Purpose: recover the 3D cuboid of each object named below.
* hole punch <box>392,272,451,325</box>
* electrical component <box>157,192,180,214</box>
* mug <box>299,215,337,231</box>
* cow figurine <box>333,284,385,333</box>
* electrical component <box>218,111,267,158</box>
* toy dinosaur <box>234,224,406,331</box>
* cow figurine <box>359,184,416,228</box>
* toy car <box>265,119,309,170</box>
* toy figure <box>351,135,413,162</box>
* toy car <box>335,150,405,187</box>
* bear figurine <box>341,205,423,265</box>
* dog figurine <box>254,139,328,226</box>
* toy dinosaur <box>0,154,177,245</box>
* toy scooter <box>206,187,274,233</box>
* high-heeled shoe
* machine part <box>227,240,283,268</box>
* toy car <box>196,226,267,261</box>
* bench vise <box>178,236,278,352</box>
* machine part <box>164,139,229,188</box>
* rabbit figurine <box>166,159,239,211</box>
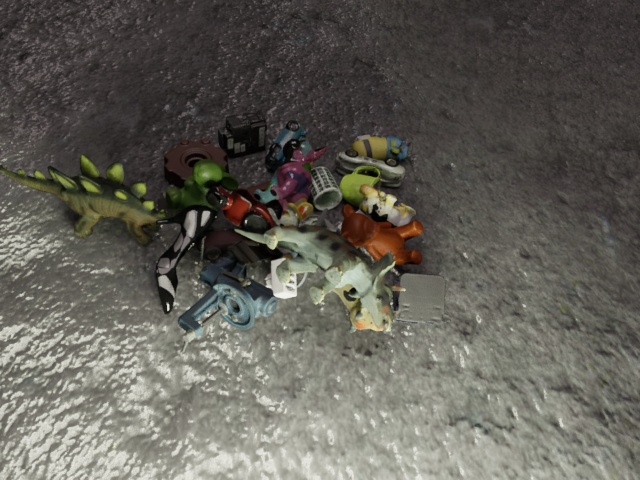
[{"bbox_3d":[0.227,0.139,1.253,0.142,0.092,0.115,6,80,-7],"label":"hole punch"},{"bbox_3d":[-0.385,-0.087,1.384,0.063,0.021,0.094,-4,50,-13],"label":"electrical component"},{"bbox_3d":[-0.003,-0.004,1.326,0.081,0.109,0.107,31,9,23],"label":"mug"},{"bbox_3d":[0.085,0.128,1.230,0.127,0.085,0.195,-25,60,-34],"label":"cow figurine"},{"bbox_3d":[-0.222,-0.299,1.530,0.134,0.114,0.058,-16,52,-23],"label":"electrical component"},{"bbox_3d":[0.011,0.034,1.178,0.405,0.131,0.192,36,36,29],"label":"toy dinosaur"},{"bbox_3d":[0.158,-0.075,1.387,0.167,0.098,0.068,26,6,-23],"label":"cow figurine"},{"bbox_3d":[-0.081,-0.257,1.527,0.103,0.109,0.161,32,59,-4],"label":"toy car"},{"bbox_3d":[0.181,-0.263,1.583,0.180,0.082,0.089,5,58,-9],"label":"toy figure"},{"bbox_3d":[0.141,-0.202,1.527,0.202,0.073,0.056,13,50,3],"label":"toy car"},{"bbox_3d":[0.143,-0.014,1.288,0.195,0.132,0.120,32,57,-40],"label":"bear figurine"},{"bbox_3d":[-0.050,-0.150,1.381,0.191,0.108,0.219,51,59,-20],"label":"dog figurine"},{"bbox_3d":[-0.531,-0.102,1.260,0.472,0.198,0.105,8,46,-4],"label":"toy dinosaur"},{"bbox_3d":[-0.181,-0.074,1.303,0.184,0.075,0.135,35,15,0],"label":"toy scooter"},{"bbox_3d":[-0.298,0.040,1.223,0.145,0.086,0.248,-5,77,-11],"label":"high-heeled shoe"},{"bbox_3d":[-0.148,0.032,1.241,0.084,0.039,0.139,37,20,28],"label":"machine part"},{"bbox_3d":[-0.202,0.001,1.312,0.202,0.053,0.089,-8,45,-25],"label":"toy car"},{"bbox_3d":[-0.222,0.128,1.159,0.224,0.128,0.240,33,45,15],"label":"bench vise"},{"bbox_3d":[-0.337,-0.203,1.469,0.179,0.056,0.179,4,50,-5],"label":"machine part"},{"bbox_3d":[-0.278,-0.129,1.332,0.159,0.170,0.121,-27,68,-42],"label":"rabbit figurine"}]
